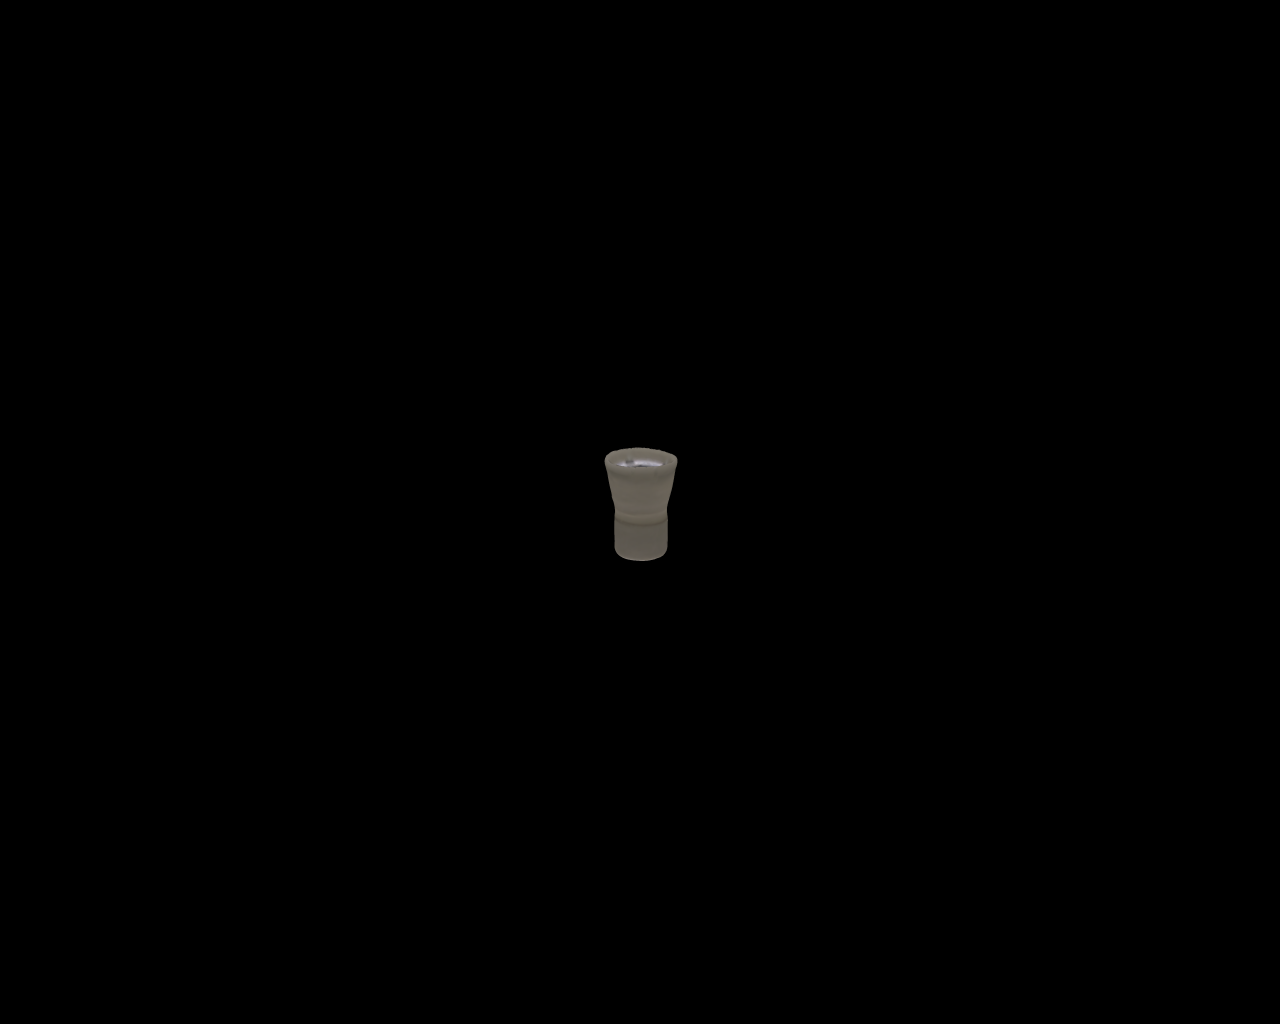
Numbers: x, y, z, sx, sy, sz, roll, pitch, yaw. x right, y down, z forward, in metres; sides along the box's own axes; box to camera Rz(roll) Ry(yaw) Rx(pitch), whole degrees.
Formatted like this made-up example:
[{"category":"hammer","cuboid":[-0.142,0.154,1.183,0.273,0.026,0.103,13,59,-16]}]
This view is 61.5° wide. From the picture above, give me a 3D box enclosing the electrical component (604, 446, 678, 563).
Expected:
[{"category":"electrical component","cuboid":[0.001,-0.003,0.650,0.044,0.065,0.044,0,21,0]}]
